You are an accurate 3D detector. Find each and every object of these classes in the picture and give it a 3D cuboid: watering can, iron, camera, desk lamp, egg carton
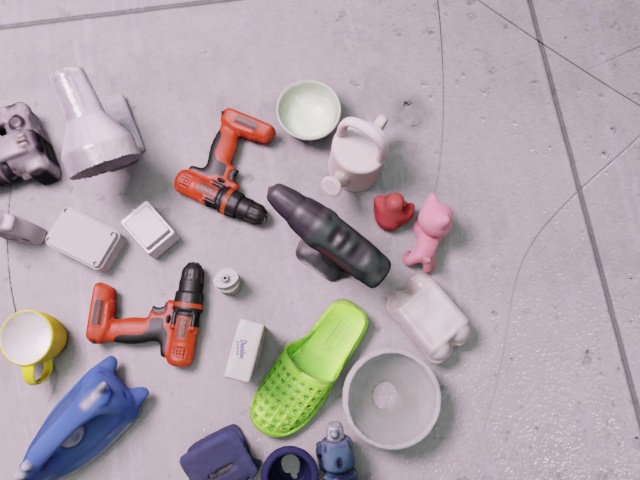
[{"bbox_3d":[0.067,-0.151,1.006,0.101,0.194,0.173,14,78,0],"label":"watering can"},{"bbox_3d":[-0.407,0.312,0.917,0.118,0.141,0.258,42,80,6],"label":"iron"},{"bbox_3d":[-0.561,-0.159,1.024,0.137,0.101,0.143,-24,81,-7],"label":"camera"},{"bbox_3d":[-0.382,-0.188,0.981,0.118,0.213,0.203,-23,81,-7],"label":"desk lamp"},{"bbox_3d":[0.194,0.137,1.019,0.107,0.069,0.150,-40,83,-9],"label":"egg carton"}]

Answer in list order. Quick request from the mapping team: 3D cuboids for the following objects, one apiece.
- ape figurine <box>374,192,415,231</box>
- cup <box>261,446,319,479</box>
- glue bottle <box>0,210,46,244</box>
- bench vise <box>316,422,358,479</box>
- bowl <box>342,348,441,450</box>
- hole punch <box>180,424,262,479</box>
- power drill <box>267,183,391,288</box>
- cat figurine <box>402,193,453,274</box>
[{"bbox_3d":[0.134,-0.059,1.043,0.078,0.092,0.076,34,79,4],"label":"ape figurine"},{"bbox_3d":[-0.049,0.395,0.942,0.091,0.095,0.118,1,79,-2],"label":"cup"},{"bbox_3d":[-0.533,-0.029,0.963,0.078,0.173,0.037,9,78,-1],"label":"glue bottle"},{"bbox_3d":[0.028,0.399,0.882,0.121,0.219,0.207,-26,81,-7],"label":"bench vise"},{"bbox_3d":[0.119,0.270,0.986,0.167,0.074,0.167,1,79,-3],"label":"bowl"},{"bbox_3d":[-0.162,0.370,0.944,0.109,0.091,0.101,-27,81,-8],"label":"hole punch"},{"bbox_3d":[0.009,0.003,0.965,0.229,0.208,0.076,34,79,4],"label":"power drill"},{"bbox_3d":[0.200,-0.013,1.024,0.067,0.117,0.128,16,78,1],"label":"cat figurine"}]
